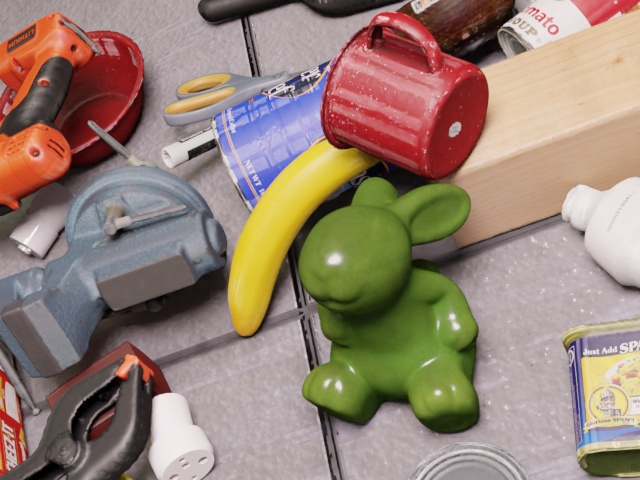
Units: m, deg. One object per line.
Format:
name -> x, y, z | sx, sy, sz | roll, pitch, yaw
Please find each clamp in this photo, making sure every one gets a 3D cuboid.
clamp -> -0.010, -0.253, 1.020 | 0.210, 0.036, 0.164 | 26, 71, 35
clamp -> -0.181, 0.155, 0.746 | 0.120, 0.039, 0.171 | 15, 63, 22

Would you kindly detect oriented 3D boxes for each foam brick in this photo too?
foam brick -> -0.155, 0.125, 0.808 | 0.078, 0.051, 0.053 | -35, 50, -2

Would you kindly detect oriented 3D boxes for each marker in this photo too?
marker -> -0.083, -0.093, 0.923 | 0.120, 0.020, 0.020 | -29, 45, -30

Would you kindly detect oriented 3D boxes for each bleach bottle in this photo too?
bleach bottle -> 0.275, 0.008, 0.688 | 0.251, 0.068, 0.102 | 24, 66, 39

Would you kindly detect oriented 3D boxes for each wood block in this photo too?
wood block -> 0.177, -0.084, 0.779 | 0.206, 0.090, 0.090 | -20, 51, 11

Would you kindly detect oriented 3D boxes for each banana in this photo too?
banana -> -0.016, -0.013, 0.799 | 0.198, 0.069, 0.037 | -47, 13, 12

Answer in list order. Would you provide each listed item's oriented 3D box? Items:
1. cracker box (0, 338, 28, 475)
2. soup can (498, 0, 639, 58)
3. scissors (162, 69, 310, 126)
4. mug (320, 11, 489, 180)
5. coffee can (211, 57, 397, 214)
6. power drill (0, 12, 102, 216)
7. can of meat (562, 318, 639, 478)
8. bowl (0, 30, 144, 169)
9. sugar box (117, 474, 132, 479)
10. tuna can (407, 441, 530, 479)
cracker box -> -0.344, 0.172, 0.850 | 0.214, 0.072, 0.164 | -27, 50, 6
soup can -> 0.201, -0.170, 0.844 | 0.102, 0.068, 0.069 | -36, 50, -2
scissors -> -0.049, -0.148, 0.974 | 0.201, 0.016, 0.096 | -20, 29, -8
mug -> 0.059, -0.099, 0.712 | 0.082, 0.117, 0.093 | 27, 53, 30
coffee can -> -0.002, -0.083, 0.852 | 0.140, 0.102, 0.103 | -25, 50, 7
power drill -> -0.273, -0.100, 0.935 | 0.185, 0.057, 0.187 | -18, 48, 31
can of meat -> 0.206, 0.097, 0.660 | 0.102, 0.057, 0.084 | -9, 56, 19
bowl -> -0.227, -0.122, 1.015 | 0.162, 0.055, 0.162 | -12, 53, 17
sugar box -> -0.109, 0.228, 0.720 | 0.176, 0.048, 0.093 | 23, 67, 32
tuna can -> 0.096, 0.173, 0.671 | 0.086, 0.033, 0.086 | -12, 53, 16
